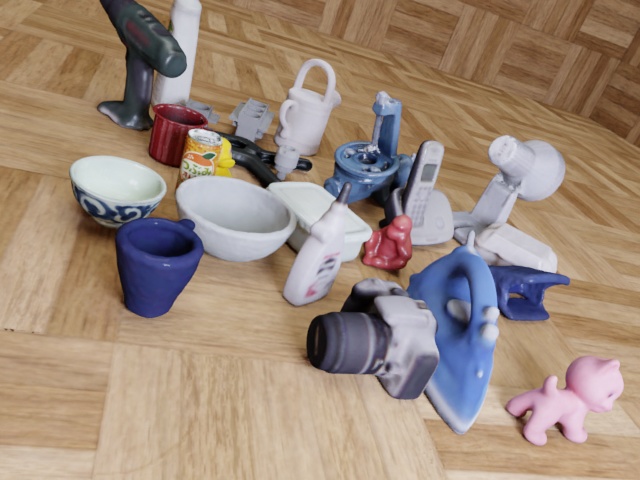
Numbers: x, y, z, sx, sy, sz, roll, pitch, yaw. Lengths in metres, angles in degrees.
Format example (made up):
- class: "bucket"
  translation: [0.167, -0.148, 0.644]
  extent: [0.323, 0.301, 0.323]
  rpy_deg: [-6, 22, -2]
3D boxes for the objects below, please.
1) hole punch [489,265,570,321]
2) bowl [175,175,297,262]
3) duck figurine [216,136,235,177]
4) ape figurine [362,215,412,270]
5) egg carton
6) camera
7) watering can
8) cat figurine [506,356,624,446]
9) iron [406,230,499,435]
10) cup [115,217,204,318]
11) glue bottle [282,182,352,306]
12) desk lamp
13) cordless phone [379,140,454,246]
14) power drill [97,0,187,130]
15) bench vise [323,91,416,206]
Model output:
- class: "hole punch"
  translation: [0.325, 0.069, 0.922]
  extent: [0.109, 0.091, 0.100]
  rpy_deg: [3, 32, -31]
- class: "bowl"
  translation: [-0.121, -0.019, 0.789]
  extent: [0.167, 0.075, 0.167]
  rpy_deg: [16, 27, -9]
- class: "duck figurine"
  translation: [-0.176, -0.132, 0.945]
  extent: [0.078, 0.086, 0.104]
  rpy_deg: [-8, 39, -43]
- class: "ape figurine"
  translation: [0.115, 0.001, 0.899]
  extent: [0.077, 0.092, 0.076]
  rpy_deg: [37, 31, 28]
- class: "egg carton"
  translation: [0.354, 0.029, 1.040]
  extent: [0.150, 0.069, 0.107]
  rpy_deg: [31, 29, 20]
- class: "camera"
  translation: [0.055, 0.101, 0.663]
  extent: [0.137, 0.101, 0.143]
  rpy_deg: [7, 30, -25]
- class: "watering can"
  translation: [-0.022, -0.290, 1.222]
  extent: [0.101, 0.194, 0.173]
  rpy_deg: [24, 27, 6]
- class: "cat figurine"
  translation: [0.303, 0.178, 0.679]
  extent: [0.128, 0.118, 0.067]
  rpy_deg: [6, 31, -27]
- class: "iron"
  translation: [0.182, 0.098, 0.714]
  extent: [0.119, 0.141, 0.258]
  rpy_deg: [17, 27, -7]
- class: "cup"
  translation: [-0.178, 0.030, 0.637]
  extent: [0.091, 0.095, 0.118]
  rpy_deg: [23, 27, 4]
- class: "glue bottle"
  translation: [0.007, 0.003, 0.731]
  extent: [0.037, 0.173, 0.078]
  rpy_deg: [34, 30, 25]
- class: "desk lamp"
  translation: [0.360, -0.101, 1.123]
  extent: [0.204, 0.213, 0.117]
  rpy_deg: [-4, 36, -39]
- class: "cordless phone"
  translation: [0.195, -0.083, 1.005]
  extent: [0.148, 0.185, 0.094]
  rpy_deg: [-6, 37, -41]
- class: "power drill"
  translation: [-0.340, -0.320, 1.040]
  extent: [0.229, 0.208, 0.076]
  rpy_deg: [34, 30, 24]
- class: "bench vise"
  translation: [0.111, -0.172, 1.071]
  extent: [0.121, 0.220, 0.208]
  rpy_deg: [33, 29, 22]
